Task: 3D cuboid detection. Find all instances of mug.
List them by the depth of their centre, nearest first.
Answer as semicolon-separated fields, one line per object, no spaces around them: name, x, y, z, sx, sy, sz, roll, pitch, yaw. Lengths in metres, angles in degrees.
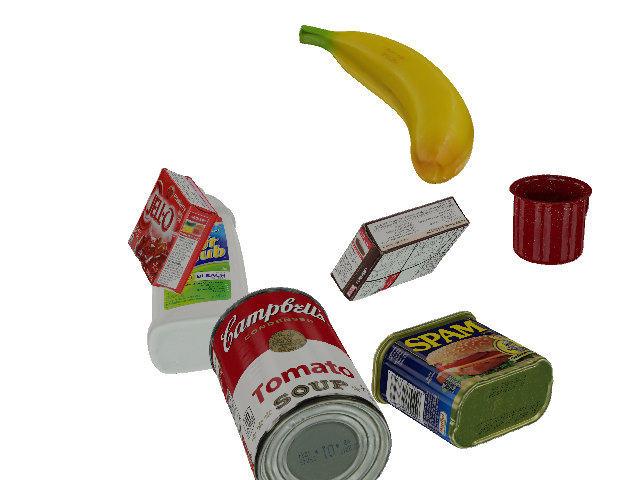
mug;0.275;-0.027;1.252;0.117;0.081;0.093;-23;31;-39

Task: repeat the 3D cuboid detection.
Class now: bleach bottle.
bleach bottle;-0.130;0.025;1.097;0.102;0.068;0.251;-8;37;-6

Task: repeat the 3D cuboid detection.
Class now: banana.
banana;0.051;-0.084;0.646;0.069;0.037;0.198;-10;34;-19

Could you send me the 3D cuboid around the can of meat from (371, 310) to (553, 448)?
can of meat;0.102;0.098;0.756;0.101;0.057;0.084;-13;27;-35

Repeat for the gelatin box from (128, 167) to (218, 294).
gelatin box;-0.121;-0.010;0.864;0.030;0.073;0.089;20;15;-30

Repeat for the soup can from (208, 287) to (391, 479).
soup can;-0.013;0.077;0.532;0.068;0.068;0.102;0;27;-19

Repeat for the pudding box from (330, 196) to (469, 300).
pudding box;0.076;0.008;1.021;0.113;0.039;0.090;-19;-25;-33
